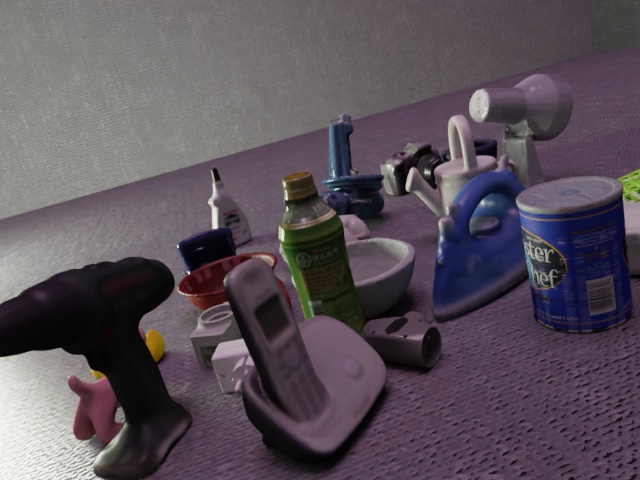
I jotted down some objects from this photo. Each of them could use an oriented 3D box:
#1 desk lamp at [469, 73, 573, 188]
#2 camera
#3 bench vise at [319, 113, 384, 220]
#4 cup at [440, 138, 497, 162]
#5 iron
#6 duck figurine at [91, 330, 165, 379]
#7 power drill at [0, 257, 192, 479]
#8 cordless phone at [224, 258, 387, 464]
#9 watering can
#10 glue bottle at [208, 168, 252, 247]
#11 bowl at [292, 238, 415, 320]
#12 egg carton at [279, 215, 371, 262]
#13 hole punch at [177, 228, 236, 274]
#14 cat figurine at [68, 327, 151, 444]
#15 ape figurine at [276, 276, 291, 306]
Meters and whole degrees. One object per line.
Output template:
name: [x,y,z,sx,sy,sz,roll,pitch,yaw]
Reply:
desk lamp: [0.356,-0.183,1.041,0.203,0.214,0.117,-21,18,-21]
camera: [0.223,-0.164,1.283,0.143,0.101,0.136,-19,18,-15]
bench vise: [0.052,-0.121,1.086,0.121,0.220,0.208,-9,18,18]
cup: [0.310,-0.151,1.180,0.117,0.095,0.092,-5,20,29]
iron: [0.208,-0.014,0.753,0.118,0.141,0.259,1,23,42]
duck figurine: [-0.269,0.133,0.776,0.104,0.086,0.077,-13,17,4]
power drill: [-0.206,0.119,0.557,0.075,0.209,0.230,-8,18,20]
cordless phone: [-0.015,0.091,0.530,0.093,0.185,0.148,-3,20,32]
watering can: [0.229,-0.103,0.925,0.173,0.194,0.100,-20,18,-16]
glue bottle: [-0.201,-0.069,1.208,0.078,0.173,0.037,-27,21,-35]
bowl: [0.051,0.061,0.760,0.167,0.075,0.167,-13,17,4]
egg carton: [0.009,0.004,0.984,0.149,0.069,0.107,-4,20,32]
hole punch: [-0.213,0.020,1.080,0.109,0.091,0.101,-19,18,-12]
cat figurine: [-0.237,0.146,0.654,0.067,0.118,0.128,-7,19,23]
ape figurine: [-0.082,0.070,0.812,0.078,0.092,0.075,-25,20,-31]
